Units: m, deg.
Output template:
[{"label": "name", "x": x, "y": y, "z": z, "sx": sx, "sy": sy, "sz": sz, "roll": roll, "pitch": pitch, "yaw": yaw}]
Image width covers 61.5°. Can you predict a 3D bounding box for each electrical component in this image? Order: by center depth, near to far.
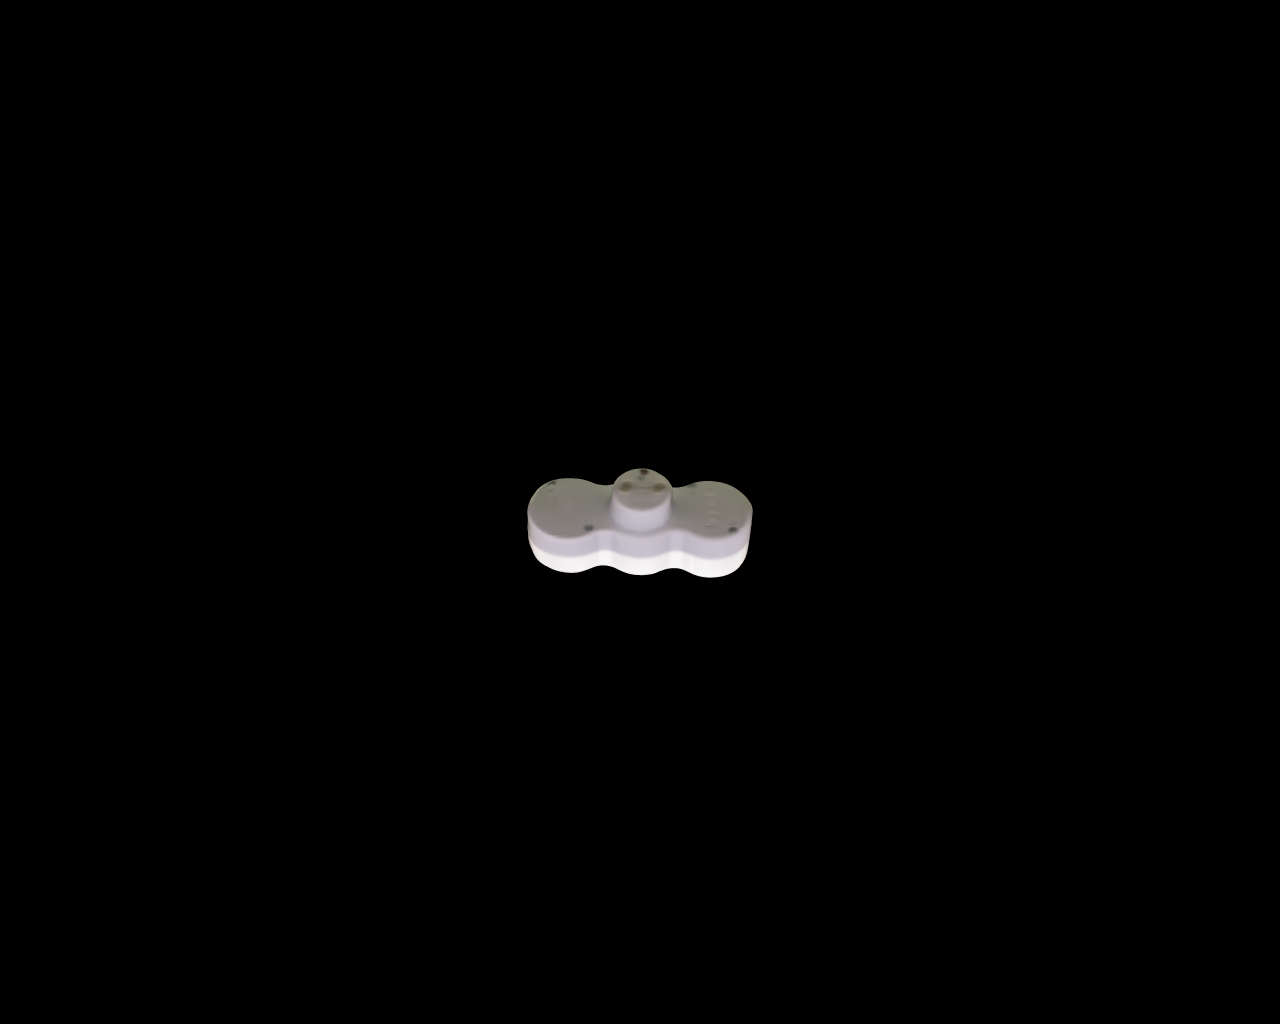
[{"label": "electrical component", "x": 0.001, "y": -0.003, "z": 0.650, "sx": 0.138, "sy": 0.052, "sz": 0.073, "roll": 2, "pitch": -43, "yaw": -2}]
